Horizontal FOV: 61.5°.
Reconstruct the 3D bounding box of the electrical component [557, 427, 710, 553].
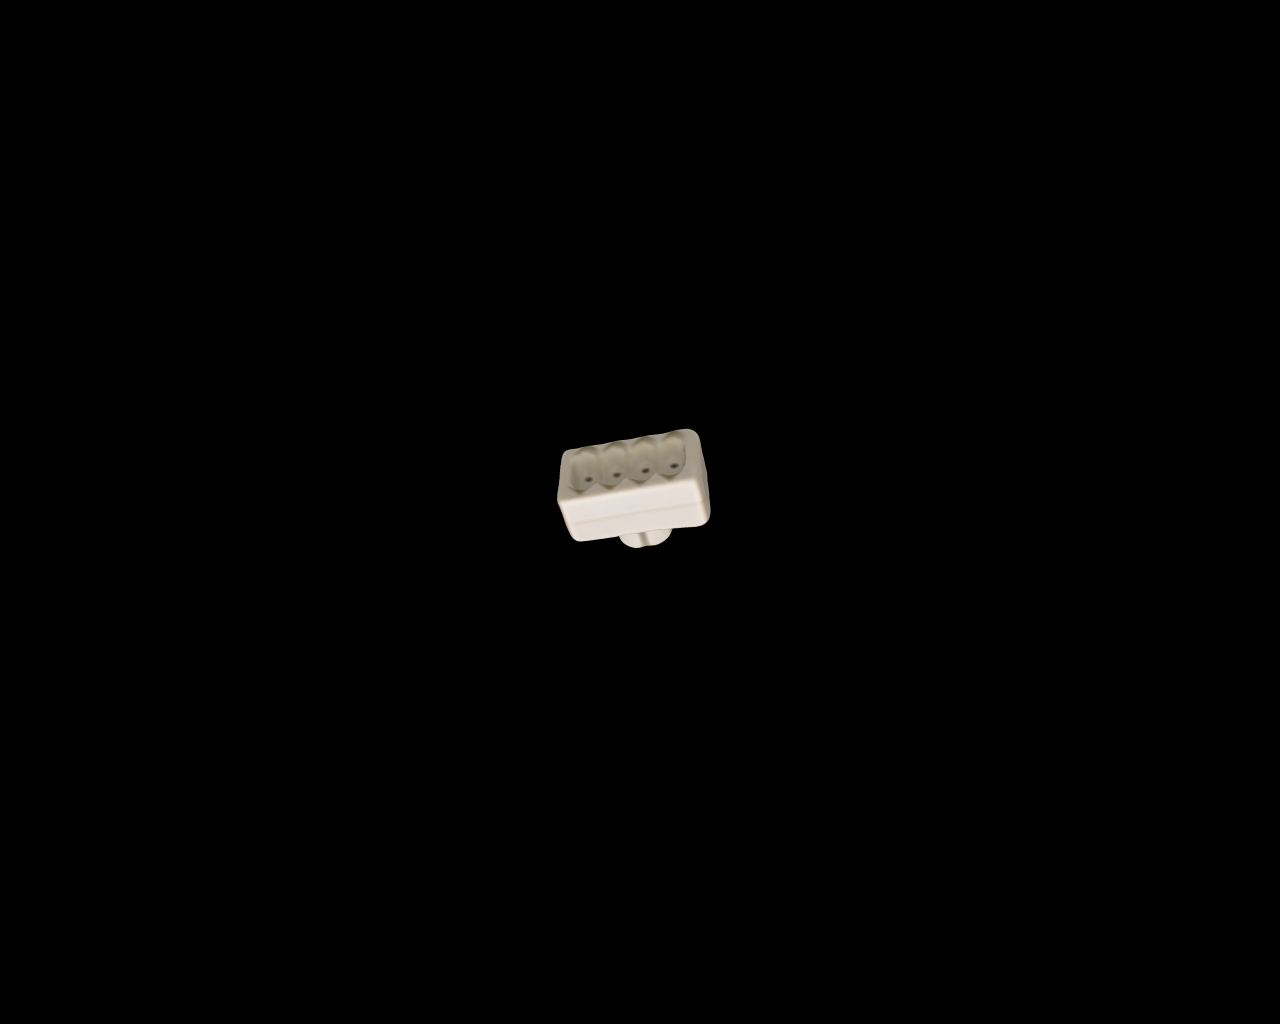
[{"bbox_3d":[0.001,-0.003,0.650,0.083,0.047,0.075,-9,-46,9],"label":"electrical component"}]
